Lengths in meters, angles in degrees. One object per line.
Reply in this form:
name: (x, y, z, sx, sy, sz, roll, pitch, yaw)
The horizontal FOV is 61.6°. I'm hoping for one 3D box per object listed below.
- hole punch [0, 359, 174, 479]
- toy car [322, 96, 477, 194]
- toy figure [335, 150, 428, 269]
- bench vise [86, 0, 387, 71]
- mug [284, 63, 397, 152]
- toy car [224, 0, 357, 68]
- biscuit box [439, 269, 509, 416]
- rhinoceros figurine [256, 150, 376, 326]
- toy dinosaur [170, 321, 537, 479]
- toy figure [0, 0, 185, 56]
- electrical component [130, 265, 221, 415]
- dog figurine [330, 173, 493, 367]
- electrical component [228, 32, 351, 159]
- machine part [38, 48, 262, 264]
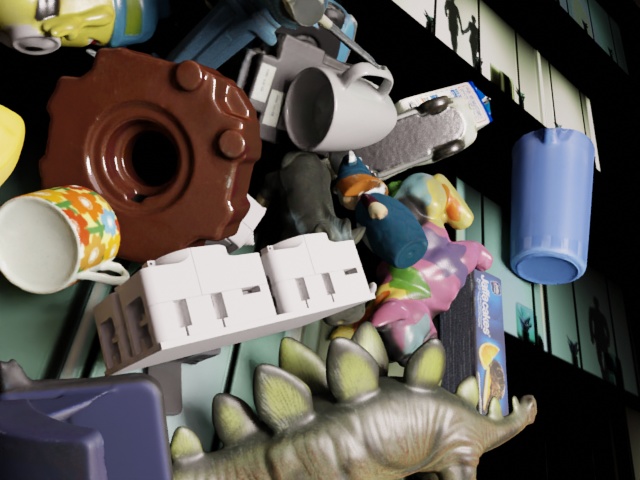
hole punch: (-0.160, 0.151, 0.329, 0.116, 0.092, 0.142, -5, 102, 1)
toy car: (0.094, -0.117, 0.662, 0.202, 0.056, 0.073, -20, 95, -1)
toy figure: (0.056, -0.037, 0.573, 0.058, 0.064, 0.155, -20, 50, -17)
bench vise: (-0.076, -0.198, 0.473, 0.128, 0.240, 0.224, 32, 25, -52)
mug: (0.033, -0.140, 0.556, 0.107, 0.109, 0.081, -5, 60, -42)
toy car: (-0.047, -0.250, 0.645, 0.162, 0.109, 0.103, -2, 47, -24)
biscuit box: (0.194, 0.137, 0.685, 0.059, 0.063, 0.202, 24, 58, -30)
rhinoceros figurine: (-0.001, -0.002, 0.555, 0.073, 0.112, 0.190, 5, 60, -40)
toy dinosaur: (0.012, 0.180, 0.465, 0.471, 0.105, 0.198, -7, 87, -25)
toy figure: (-0.216, -0.219, 0.493, 0.180, 0.082, 0.089, -27, 100, -41)
electrical component: (-0.127, 0.085, 0.456, 0.075, 0.048, 0.119, 14, 61, -34)
dog figurine: (0.094, 0.035, 0.621, 0.219, 0.108, 0.191, -30, 92, -40)
electrical component: (-0.036, -0.162, 0.593, 0.134, 0.058, 0.114, 12, 104, -38)
machine part: (-0.136, -0.064, 0.430, 0.179, 0.179, 0.056, 57, 11, -4)
